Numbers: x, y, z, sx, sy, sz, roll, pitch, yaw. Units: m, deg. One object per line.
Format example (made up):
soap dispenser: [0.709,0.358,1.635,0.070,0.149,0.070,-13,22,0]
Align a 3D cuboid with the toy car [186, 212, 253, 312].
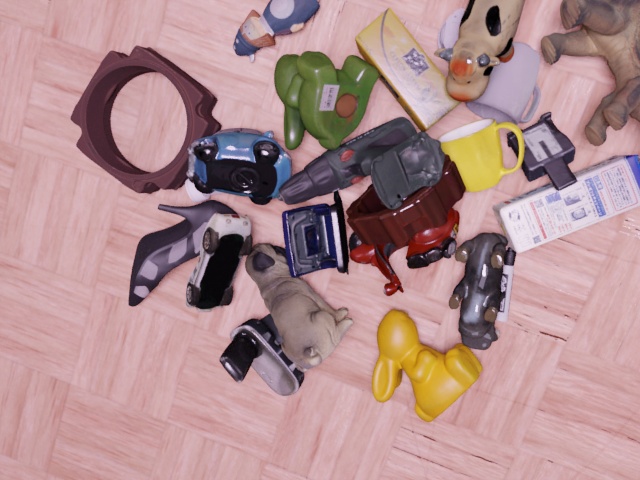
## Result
toy car: [-0.167,0.042,0.881,0.073,0.056,0.201,4,128,-30]

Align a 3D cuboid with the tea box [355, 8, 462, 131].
tea box: [0.130,-0.246,0.800,0.068,0.098,0.169,-37,91,11]

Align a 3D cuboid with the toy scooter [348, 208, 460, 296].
toy scooter: [0.135,0.017,0.825,0.184,0.135,0.075,-21,134,14]

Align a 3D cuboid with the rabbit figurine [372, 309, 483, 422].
rabbit figurine: [0.156,0.196,0.877,0.173,0.122,0.162,48,112,12]

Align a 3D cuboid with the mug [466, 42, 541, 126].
mug: [0.286,-0.228,0.793,0.109,0.081,0.107,22,97,-18]

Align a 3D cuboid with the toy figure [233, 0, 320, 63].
toy figure: [-0.075,-0.339,0.835,0.154,0.057,0.064,-29,56,13]

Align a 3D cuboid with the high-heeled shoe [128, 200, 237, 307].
high-heeled shoe: [-0.236,0.030,0.927,0.145,0.086,0.248,15,123,-26]

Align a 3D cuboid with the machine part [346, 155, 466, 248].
machine part: [0.126,-0.058,0.792,0.179,0.179,0.056,-29,111,11]

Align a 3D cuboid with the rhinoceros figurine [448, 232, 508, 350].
rhinoceros figurine: [0.247,0.082,0.833,0.073,0.112,0.190,7,106,23]

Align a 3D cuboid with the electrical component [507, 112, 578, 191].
electrical component: [0.336,-0.122,0.791,0.075,0.047,0.119,-30,66,10]

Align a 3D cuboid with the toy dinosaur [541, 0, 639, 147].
toy dinosaur: [0.415,-0.298,0.737,0.199,0.105,0.471,-20,89,-7]

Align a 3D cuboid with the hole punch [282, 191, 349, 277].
hole punch: [-0.002,-0.003,0.848,0.092,0.116,0.142,-10,94,12]

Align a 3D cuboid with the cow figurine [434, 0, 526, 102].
cow figurine: [0.219,-0.278,0.708,0.086,0.127,0.194,22,102,26]

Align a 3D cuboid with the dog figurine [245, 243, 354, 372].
dog figurine: [-0.055,0.099,0.850,0.121,0.172,0.190,-43,99,1]

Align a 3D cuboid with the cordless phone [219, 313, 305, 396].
cordless phone: [-0.093,0.204,0.861,0.089,0.184,0.146,-39,92,8]

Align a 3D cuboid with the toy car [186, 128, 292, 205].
toy car: [-0.125,-0.127,0.850,0.162,0.103,0.109,6,133,-7]

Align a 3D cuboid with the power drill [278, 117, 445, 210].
power drill: [0.065,-0.099,0.769,0.232,0.207,0.086,-30,106,-13]

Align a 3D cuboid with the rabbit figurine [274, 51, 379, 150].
rabbit figurine: [-0.007,-0.218,0.815,0.121,0.170,0.158,-17,129,-28]

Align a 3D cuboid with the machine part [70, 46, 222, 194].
machine part: [-0.282,-0.191,0.872,0.201,0.087,0.201,37,102,-1]
